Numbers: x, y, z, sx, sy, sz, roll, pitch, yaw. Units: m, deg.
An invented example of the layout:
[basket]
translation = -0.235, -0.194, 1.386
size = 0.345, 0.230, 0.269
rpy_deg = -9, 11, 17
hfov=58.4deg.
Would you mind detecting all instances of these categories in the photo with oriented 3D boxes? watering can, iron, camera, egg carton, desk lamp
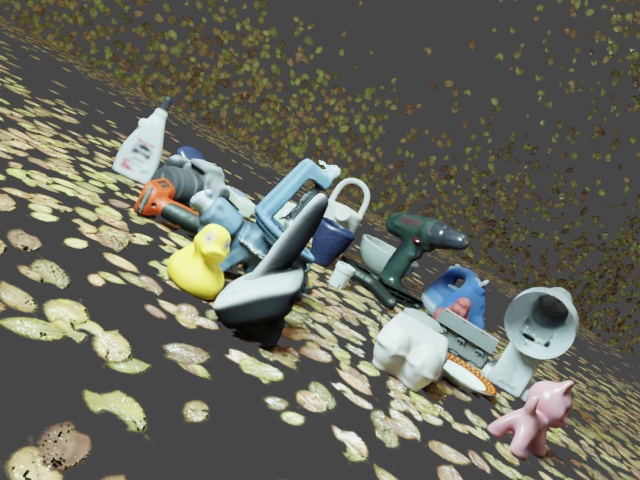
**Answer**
[watering can]
translation = 0.056, -0.060, 1.420
size = 0.101, 0.194, 0.172
rpy_deg = 25, 10, -20
[iron]
translation = 0.332, 0.124, 1.412
size = 0.119, 0.141, 0.258
rpy_deg = 26, 10, -14
[camera]
translation = -0.255, -0.112, 1.077
size = 0.142, 0.101, 0.137
rpy_deg = 33, 10, 25
[egg carton]
translation = 0.136, 0.165, 0.851
size = 0.107, 0.069, 0.150
rpy_deg = 31, 10, 11
[desk lamp]
translation = 0.391, 0.183, 1.059
size = 0.117, 0.213, 0.204
rpy_deg = 33, 10, 23

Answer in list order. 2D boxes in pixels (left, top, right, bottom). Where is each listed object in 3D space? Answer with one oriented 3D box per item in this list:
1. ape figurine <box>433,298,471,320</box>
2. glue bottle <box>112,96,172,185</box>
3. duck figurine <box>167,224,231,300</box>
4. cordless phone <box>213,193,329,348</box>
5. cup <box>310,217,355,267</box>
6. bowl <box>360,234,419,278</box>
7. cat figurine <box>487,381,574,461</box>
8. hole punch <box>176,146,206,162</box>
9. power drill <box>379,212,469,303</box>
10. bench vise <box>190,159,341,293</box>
[ape figurine]
translation = 0.292, 0.164, 1.235
size = 0.077, 0.092, 0.076
rpy_deg = 36, 12, 37
[glue bottle]
translation = -0.326, -0.195, 1.092
size = 0.078, 0.173, 0.037
rpy_deg = 25, 10, -22
[duck figurine]
translation = -0.149, 0.018, 0.746
size = 0.078, 0.086, 0.104
rpy_deg = 24, 11, -27
[cordless phone]
translation = -0.049, 0.024, 0.705
size = 0.094, 0.185, 0.147
rpy_deg = 28, 9, -6
[cup]
translation = 0.012, 0.004, 1.254
size = 0.092, 0.095, 0.117
rpy_deg = 24, 11, -27
[bowl]
translation = 0.169, 0.056, 1.501
size = 0.167, 0.074, 0.167
rpy_deg = 28, 9, -5
[cat figurine]
translation = 0.311, 0.241, 0.810
size = 0.128, 0.117, 0.067
rpy_deg = 18, 14, -49
[hole punch]
translation = -0.264, -0.140, 1.230
size = 0.101, 0.091, 0.109
rpy_deg = 30, 10, 9
[power drill]
translation = 0.217, 0.038, 1.330
size = 0.076, 0.208, 0.228
rpy_deg = 20, 13, -42
[bench vise]
translation = -0.072, -0.033, 0.832
size = 0.208, 0.219, 0.121
rpy_deg = 21, 12, -39
